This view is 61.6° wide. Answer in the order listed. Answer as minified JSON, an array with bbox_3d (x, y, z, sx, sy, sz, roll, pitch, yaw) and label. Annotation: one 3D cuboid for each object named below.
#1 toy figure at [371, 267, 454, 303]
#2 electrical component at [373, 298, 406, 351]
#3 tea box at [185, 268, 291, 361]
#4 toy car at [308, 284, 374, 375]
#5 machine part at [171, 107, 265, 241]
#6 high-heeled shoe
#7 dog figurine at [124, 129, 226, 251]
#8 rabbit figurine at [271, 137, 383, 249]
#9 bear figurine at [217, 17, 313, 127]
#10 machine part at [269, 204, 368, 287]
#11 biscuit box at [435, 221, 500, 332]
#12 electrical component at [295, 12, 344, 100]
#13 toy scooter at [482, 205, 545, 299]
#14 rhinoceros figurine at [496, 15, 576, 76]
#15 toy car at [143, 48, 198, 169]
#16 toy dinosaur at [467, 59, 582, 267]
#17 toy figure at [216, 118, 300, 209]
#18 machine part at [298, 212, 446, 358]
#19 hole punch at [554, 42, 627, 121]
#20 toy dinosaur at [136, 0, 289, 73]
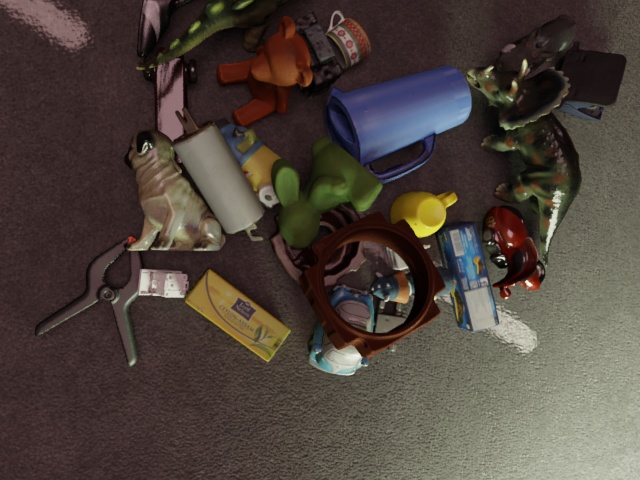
[{"bbox_3d":[0.167,0.085,0.986,0.154,0.064,0.057,-7,126,-8],"label":"toy figure"},{"bbox_3d":[0.125,0.157,0.995,0.063,0.021,0.094,9,89,-11],"label":"electrical component"},{"bbox_3d":[-0.139,0.122,0.902,0.169,0.098,0.068,39,82,-7],"label":"tea box"},{"bbox_3d":[0.049,0.163,0.939,0.109,0.103,0.161,19,88,-12],"label":"toy car"},{"bbox_3d":[-0.160,-0.098,0.856,0.079,0.079,0.243,-33,114,-10],"label":"machine part"},{"bbox_3d":[-0.210,-0.397,0.898,0.145,0.086,0.248,16,83,-12],"label":"high-heeled shoe"},{"bbox_3d":[-0.227,-0.076,0.873,0.121,0.172,0.190,-1,86,31],"label":"dog figurine"},{"bbox_3d":[-0.008,-0.069,0.858,0.159,0.121,0.170,41,91,-17],"label":"rabbit figurine"},{"bbox_3d":[-0.088,-0.264,0.866,0.132,0.196,0.120,-22,97,-10],"label":"bear figurine"},{"bbox_3d":[-0.002,-0.003,0.953,0.179,0.056,0.179,0,91,-12],"label":"machine part"},{"bbox_3d":[0.274,0.066,1.006,0.059,0.063,0.202,-14,92,-11],"label":"biscuit box"},{"bbox_3d":[-0.015,-0.311,0.913,0.058,0.134,0.114,-31,98,-10],"label":"electrical component"},{"bbox_3d":[0.351,0.033,1.001,0.135,0.075,0.183,-39,103,-36],"label":"toy scooter"},{"bbox_3d":[0.405,-0.355,1.013,0.190,0.112,0.073,-33,98,-18],"label":"rhinoceros figurine"},{"bbox_3d":[-0.249,-0.217,0.904,0.089,0.053,0.202,-1,94,-5],"label":"toy car"},{"bbox_3d":[0.402,-0.143,0.970,0.131,0.192,0.404,-26,93,-9],"label":"toy dinosaur"},{"bbox_3d":[-0.113,-0.133,0.919,0.089,0.082,0.180,-45,95,-9],"label":"toy figure"},{"bbox_3d":[0.083,0.071,0.871,0.201,0.087,0.201,-26,79,-16],"label":"machine part"},{"bbox_3d":[0.523,-0.304,1.059,0.116,0.092,0.142,17,89,18],"label":"hole punch"},{"bbox_3d":[-0.106,-0.400,0.863,0.105,0.198,0.471,44,80,-5],"label":"toy dinosaur"}]
